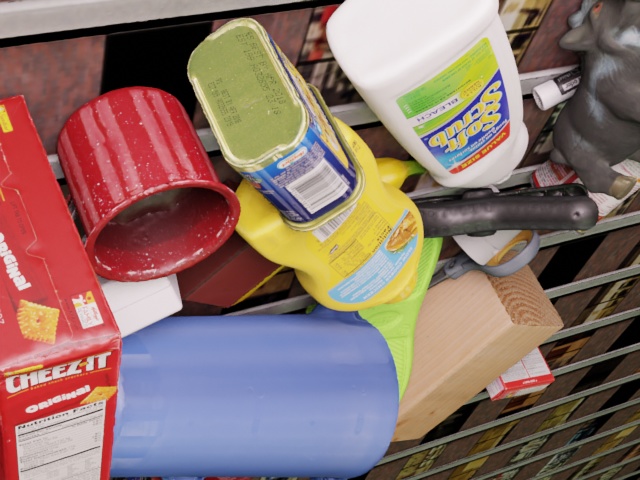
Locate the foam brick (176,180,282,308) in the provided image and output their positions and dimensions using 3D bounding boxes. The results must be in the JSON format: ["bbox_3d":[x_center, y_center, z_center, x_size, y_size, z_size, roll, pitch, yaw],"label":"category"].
[{"bbox_3d":[-0.064,0.004,0.752,0.078,0.053,0.051,-40,149,23],"label":"foam brick"}]

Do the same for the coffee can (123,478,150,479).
[{"bbox_3d":[-0.185,0.296,1.089,0.140,0.103,0.102,-41,149,24],"label":"coffee can"}]

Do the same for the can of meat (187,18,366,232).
[{"bbox_3d":[-0.026,-0.066,0.615,0.057,0.102,0.083,-32,149,8],"label":"can of meat"}]

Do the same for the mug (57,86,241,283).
[{"bbox_3d":[-0.112,-0.027,0.627,0.117,0.081,0.093,-40,149,23],"label":"mug"}]

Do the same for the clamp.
[{"bbox_3d":[0.131,-0.023,0.821,0.172,0.039,0.120,-1,-177,20],"label":"clamp"}]

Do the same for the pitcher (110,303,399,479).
[{"bbox_3d":[-0.071,0.127,0.793,0.242,0.149,0.145,5,134,-36],"label":"pitcher"}]

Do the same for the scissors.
[{"bbox_3d":[0.126,0.030,0.939,0.016,0.096,0.202,40,115,-17],"label":"scissors"}]

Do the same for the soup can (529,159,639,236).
[{"bbox_3d":[0.233,-0.061,0.878,0.068,0.068,0.102,10,134,-49],"label":"soup can"}]

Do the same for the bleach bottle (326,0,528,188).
[{"bbox_3d":[0.095,-0.095,0.712,0.103,0.068,0.250,-33,154,11],"label":"bleach bottle"}]

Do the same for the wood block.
[{"bbox_3d":[0.121,0.105,1.039,0.090,0.091,0.206,7,137,-46],"label":"wood block"}]

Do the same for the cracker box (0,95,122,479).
[{"bbox_3d":[-0.177,0.051,0.617,0.072,0.164,0.214,-16,151,-23],"label":"cracker box"}]

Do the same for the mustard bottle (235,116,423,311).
[{"bbox_3d":[0.021,-0.002,0.731,0.096,0.058,0.191,-48,142,-1],"label":"mustard bottle"}]

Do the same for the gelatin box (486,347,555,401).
[{"bbox_3d":[0.197,0.121,1.132,0.073,0.089,0.030,-5,149,-35],"label":"gelatin box"}]

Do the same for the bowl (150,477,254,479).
[{"bbox_3d":[-0.093,0.137,0.907,0.161,0.055,0.162,-16,119,-32],"label":"bowl"}]

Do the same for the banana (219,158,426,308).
[{"bbox_3d":[-0.009,-0.007,0.795,0.198,0.037,0.069,-32,150,10],"label":"banana"}]

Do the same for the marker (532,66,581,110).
[{"bbox_3d":[0.217,-0.131,0.797,0.121,0.020,0.020,-26,152,-1],"label":"marker"}]
